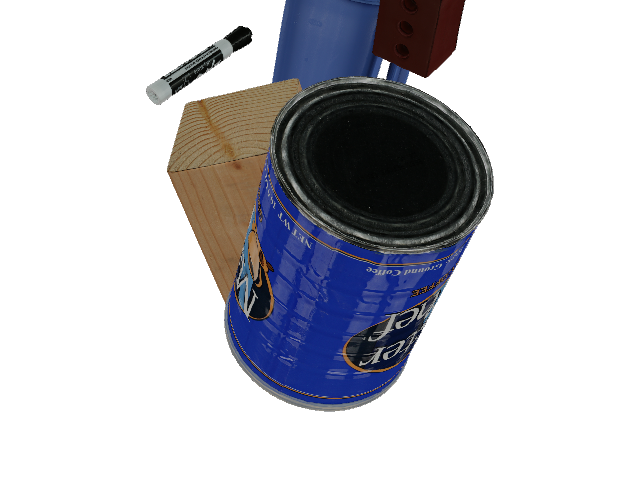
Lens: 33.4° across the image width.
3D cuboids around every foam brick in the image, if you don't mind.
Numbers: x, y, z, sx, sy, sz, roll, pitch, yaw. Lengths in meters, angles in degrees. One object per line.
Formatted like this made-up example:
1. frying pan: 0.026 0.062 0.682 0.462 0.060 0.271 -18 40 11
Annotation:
1. foam brick: 0.078 -0.177 0.833 0.053 0.078 0.051 28 52 18

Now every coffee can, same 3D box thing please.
1. coffee can: 0.013 0.006 0.522 0.102 0.103 0.140 0 -37 -15

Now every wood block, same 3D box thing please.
1. wood block: -0.031 -0.002 0.794 0.090 0.206 0.090 -10 38 12

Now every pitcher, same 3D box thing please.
1. pitcher: 0.011 -0.181 1.255 0.145 0.243 0.149 8 23 -13

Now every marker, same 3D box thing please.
1. marker: -0.108 -0.161 0.970 0.121 0.020 0.020 -40 22 -28
